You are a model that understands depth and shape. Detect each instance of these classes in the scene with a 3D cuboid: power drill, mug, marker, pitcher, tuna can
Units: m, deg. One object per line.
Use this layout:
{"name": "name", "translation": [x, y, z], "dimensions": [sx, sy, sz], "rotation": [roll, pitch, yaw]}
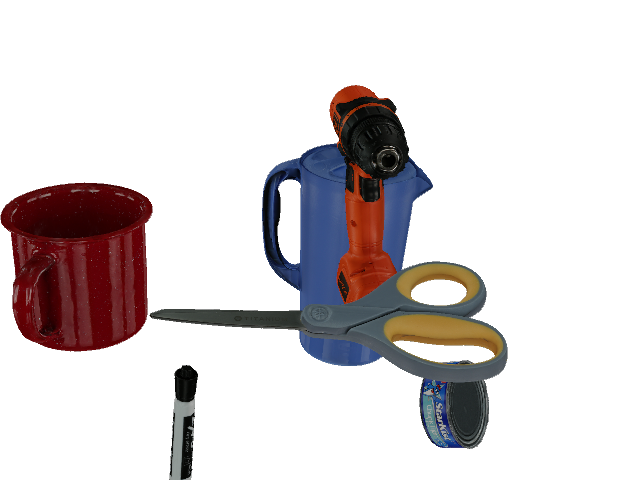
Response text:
{"name": "power drill", "translation": [0.045, -0.029, 0.913], "dimensions": [0.057, 0.188, 0.184], "rotation": [-3, 21, -4]}
{"name": "mug", "translation": [-0.156, 0.022, 0.670], "dimensions": [0.093, 0.081, 0.117], "rotation": [8, 25, 13]}
{"name": "marker", "translation": [-0.113, 0.156, 0.881], "dimensions": [0.020, 0.121, 0.020], "rotation": [5, 26, -3]}
{"name": "pitcher", "translation": [0.025, 0.017, 1.228], "dimensions": [0.144, 0.243, 0.149], "rotation": [-18, 33, -40]}
{"name": "tuna can", "translation": [0.132, 0.161, 1.050], "dimensions": [0.034, 0.086, 0.086], "rotation": [-8, -4, 34]}

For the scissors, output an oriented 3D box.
{"name": "scissors", "translation": [0.012, 0.035, 0.624], "dimensions": [0.202, 0.016, 0.096], "rotation": [13, 42, 11]}
